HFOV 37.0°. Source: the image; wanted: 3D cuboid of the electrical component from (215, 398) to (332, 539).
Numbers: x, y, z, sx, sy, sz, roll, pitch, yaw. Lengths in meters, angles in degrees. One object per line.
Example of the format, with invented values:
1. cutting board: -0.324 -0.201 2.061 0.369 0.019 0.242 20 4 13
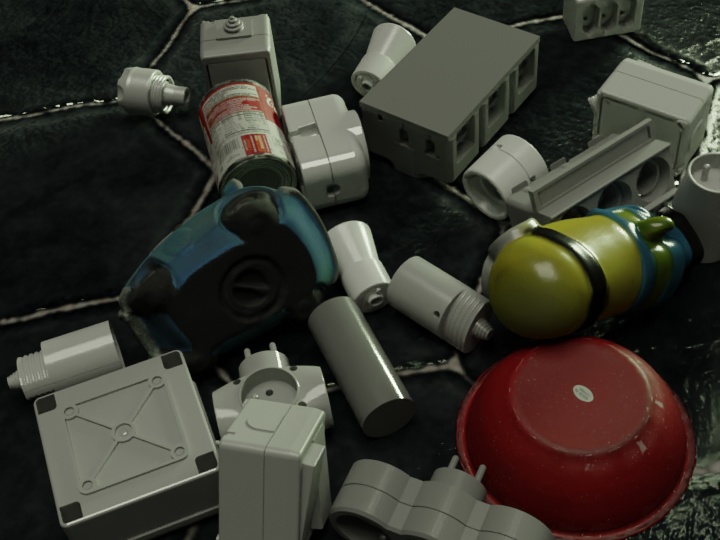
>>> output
1. electrical component: -0.052 0.139 0.681 0.061 0.096 0.061 7 21 11

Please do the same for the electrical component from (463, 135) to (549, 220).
1. electrical component: 0.117 -0.073 0.869 0.047 0.055 0.055 -40 56 -21

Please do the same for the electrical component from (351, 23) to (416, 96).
1. electrical component: 0.019 -0.189 0.989 0.044 0.044 0.065 17 58 19

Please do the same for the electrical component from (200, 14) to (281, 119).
1. electrical component: -0.106 -0.180 0.956 0.062 0.096 0.061 -6 49 0

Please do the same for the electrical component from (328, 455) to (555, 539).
1. electrical component: 0.057 0.150 0.681 0.138 0.052 0.073 16 53 19

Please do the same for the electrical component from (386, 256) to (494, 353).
1. electrical component: 0.064 0.028 0.793 0.081 0.043 0.043 33 60 29

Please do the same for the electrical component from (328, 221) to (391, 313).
1. electrical component: 0.000 0.000 0.826 0.044 0.044 0.065 -20 55 -11

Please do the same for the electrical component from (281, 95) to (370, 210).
1. electrical component: -0.027 -0.101 0.907 0.059 0.053 0.095 -14 49 -6

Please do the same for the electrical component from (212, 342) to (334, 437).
1. electrical component: -0.064 0.084 0.757 0.077 0.044 0.079 -13 49 -5

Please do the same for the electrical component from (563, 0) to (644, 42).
1. electrical component: 0.226 -0.264 1.026 0.066 0.047 0.076 -10 49 -2

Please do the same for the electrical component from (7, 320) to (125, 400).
1. electrical component: -0.217 0.070 0.786 0.081 0.043 0.043 -18 50 -10

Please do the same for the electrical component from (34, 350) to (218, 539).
1. electrical component: -0.153 0.123 0.725 0.109 0.056 0.108 -19 50 -10

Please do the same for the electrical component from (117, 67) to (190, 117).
1. electrical component: -0.187 -0.162 0.985 0.062 0.043 0.043 8 51 11

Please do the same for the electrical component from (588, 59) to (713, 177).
1. electrical component: 0.239 -0.133 0.901 0.096 0.061 0.061 25 56 25

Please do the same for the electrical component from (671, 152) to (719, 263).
1. electrical component: 0.278 -0.055 0.820 0.079 0.077 0.043 -33 54 -22

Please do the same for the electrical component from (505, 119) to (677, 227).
1. electrical component: 0.179 -0.058 0.837 0.121 0.078 0.063 -31 31 -19

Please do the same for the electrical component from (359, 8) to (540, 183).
1. electrical component: 0.080 -0.151 0.934 0.089 0.061 0.150 26 56 25
